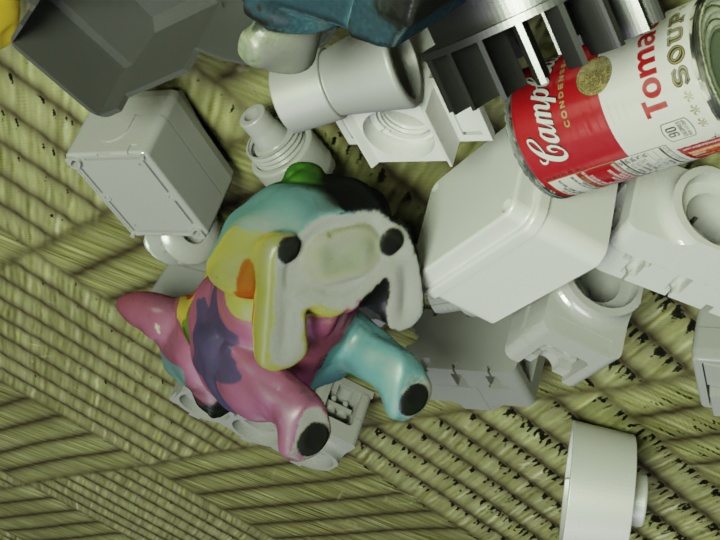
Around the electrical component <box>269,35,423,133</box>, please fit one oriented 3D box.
[{"bbox_3d":[-0.009,-0.088,0.500,0.065,0.044,0.044,-14,138,22],"label":"electrical component"}]

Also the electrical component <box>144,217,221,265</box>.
[{"bbox_3d":[-0.131,-0.024,0.757,0.048,0.048,0.062,37,152,-27],"label":"electrical component"}]

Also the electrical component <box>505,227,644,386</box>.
[{"bbox_3d":[0.126,0.011,0.619,0.050,0.089,0.055,25,150,-9],"label":"electrical component"}]

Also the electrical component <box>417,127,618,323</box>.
[{"bbox_3d":[0.083,-0.028,0.592,0.057,0.078,0.113,26,149,-17],"label":"electrical component"}]

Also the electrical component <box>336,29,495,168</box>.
[{"bbox_3d":[0.026,-0.089,0.539,0.081,0.063,0.042,3,149,27],"label":"electrical component"}]

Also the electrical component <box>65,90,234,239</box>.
[{"bbox_3d":[-0.124,-0.063,0.671,0.062,0.061,0.096,2,145,27],"label":"electrical component"}]

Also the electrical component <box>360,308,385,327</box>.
[{"bbox_3d":[0.000,0.000,0.707,0.057,0.058,0.078,25,150,-15],"label":"electrical component"}]

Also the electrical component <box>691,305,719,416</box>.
[{"bbox_3d":[0.252,0.053,0.643,0.096,0.061,0.061,3,146,26],"label":"electrical component"}]

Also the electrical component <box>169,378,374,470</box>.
[{"bbox_3d":[-0.079,0.113,0.930,0.150,0.061,0.089,28,149,-14],"label":"electrical component"}]

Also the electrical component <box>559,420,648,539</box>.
[{"bbox_3d":[0.191,0.175,0.836,0.060,0.108,0.108,7,148,10],"label":"electrical component"}]

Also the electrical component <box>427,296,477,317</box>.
[{"bbox_3d":[0.078,0.007,0.686,0.081,0.043,0.043,-11,138,41],"label":"electrical component"}]

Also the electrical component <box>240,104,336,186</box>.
[{"bbox_3d":[-0.046,-0.070,0.632,0.043,0.043,0.062,-5,141,36],"label":"electrical component"}]

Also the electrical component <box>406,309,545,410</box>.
[{"bbox_3d":[0.082,0.064,0.770,0.089,0.050,0.055,1,145,29],"label":"electrical component"}]

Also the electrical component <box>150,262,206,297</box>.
[{"bbox_3d":[-0.107,0.019,0.802,0.096,0.061,0.061,15,150,23],"label":"electrical component"}]

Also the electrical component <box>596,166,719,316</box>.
[{"bbox_3d":[0.181,-0.018,0.578,0.089,0.050,0.055,21,150,-2],"label":"electrical component"}]
